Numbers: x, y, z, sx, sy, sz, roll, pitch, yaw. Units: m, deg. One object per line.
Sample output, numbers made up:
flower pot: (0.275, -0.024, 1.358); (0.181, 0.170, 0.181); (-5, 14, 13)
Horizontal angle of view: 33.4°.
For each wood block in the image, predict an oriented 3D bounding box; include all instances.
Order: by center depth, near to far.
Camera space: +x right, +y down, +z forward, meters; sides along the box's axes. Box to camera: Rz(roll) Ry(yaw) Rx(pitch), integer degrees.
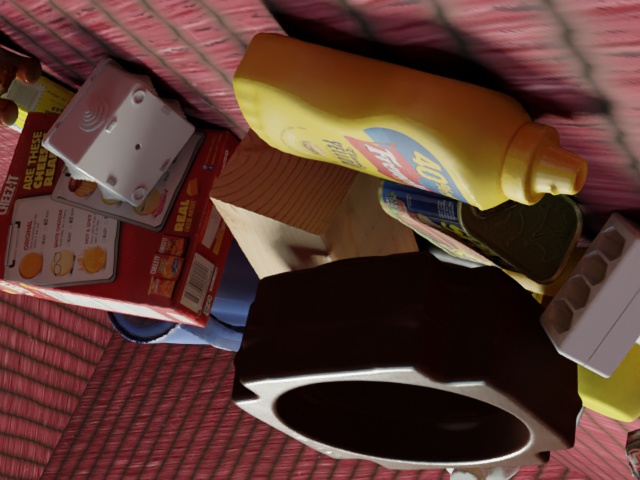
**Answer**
wood block: (0.007, -0.002, 0.788); (0.091, 0.090, 0.206); (21, 158, 25)

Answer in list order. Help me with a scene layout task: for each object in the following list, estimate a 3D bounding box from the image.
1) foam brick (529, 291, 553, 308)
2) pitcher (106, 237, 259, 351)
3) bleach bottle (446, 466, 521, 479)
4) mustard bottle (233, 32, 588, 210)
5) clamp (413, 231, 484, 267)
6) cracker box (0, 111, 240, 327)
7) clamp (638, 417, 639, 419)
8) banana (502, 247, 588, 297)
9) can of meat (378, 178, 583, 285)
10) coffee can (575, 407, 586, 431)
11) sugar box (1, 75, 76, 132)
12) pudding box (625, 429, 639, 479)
foam brick: (0.182, 0.062, 0.905); (0.078, 0.053, 0.051); (20, 169, 38)
pitcher: (-0.086, 0.054, 1.087); (0.145, 0.149, 0.242); (-16, 162, 36)
bleach bottle: (0.165, 0.168, 1.067); (0.102, 0.068, 0.250); (21, -151, 11)
mustard bottle: (0.051, -0.058, 0.571); (0.192, 0.058, 0.096); (19, 166, 31)
clamp: (0.070, -0.004, 0.888); (0.171, 0.039, 0.120); (26, 160, -2)
cracker box: (-0.181, -0.020, 0.946); (0.214, 0.164, 0.072); (7, 163, 24)
clamp: (0.320, 0.159, 1.122); (0.164, 0.036, 0.210); (25, 171, 2)
banana: (0.216, 0.043, 0.683); (0.198, 0.069, 0.037); (28, 134, 27)
can of meat: (0.098, -0.020, 0.665); (0.102, 0.057, 0.084); (32, 171, -35)
coffee can: (0.190, 0.112, 1.006); (0.140, 0.103, 0.102); (23, 171, 15)
sugar box: (-0.287, -0.131, 1.106); (0.093, 0.048, 0.176); (28, 169, -14)
pudding box: (0.321, 0.169, 0.918); (0.114, 0.039, 0.090); (-23, 174, 16)
